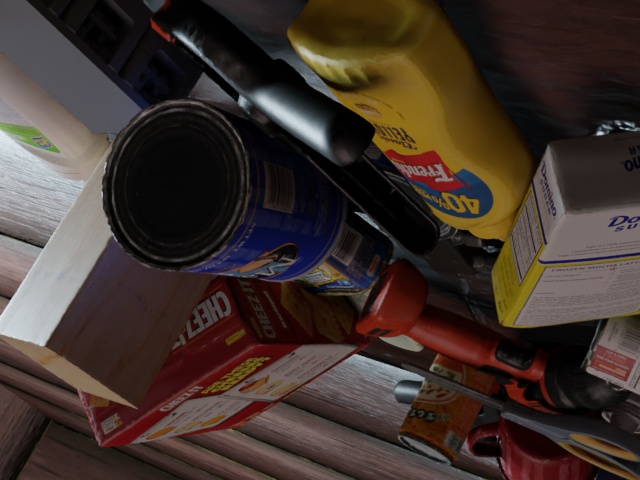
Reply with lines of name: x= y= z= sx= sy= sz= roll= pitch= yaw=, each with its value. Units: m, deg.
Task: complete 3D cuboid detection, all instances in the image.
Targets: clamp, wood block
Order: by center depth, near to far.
clamp: x=-0.024 y=-0.078 z=0.585 sx=0.210 sy=0.036 sz=0.164 roll=42 pitch=178 yaw=18
wood block: x=-0.135 y=0.006 z=0.786 sx=0.091 sy=0.206 sz=0.090 roll=5 pitch=150 yaw=48
clamp: x=0.149 y=0.166 z=1.048 sx=0.120 sy=0.039 sz=0.172 roll=30 pitch=160 yaw=-7

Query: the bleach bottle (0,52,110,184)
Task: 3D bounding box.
bleach bottle: x=-0.242 y=-0.118 z=0.835 sx=0.103 sy=0.068 sz=0.250 roll=18 pitch=160 yaw=29

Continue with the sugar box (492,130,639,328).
sugar box: x=0.153 y=-0.002 z=0.576 sx=0.093 sy=0.048 sz=0.176 roll=-6 pitch=156 yaw=-4

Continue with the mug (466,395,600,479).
mug: x=0.186 y=0.170 z=0.926 sx=0.117 sy=0.093 sz=0.081 roll=-3 pitch=147 yaw=10

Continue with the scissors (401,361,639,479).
scissors: x=0.156 y=0.128 z=0.793 sx=0.202 sy=0.016 sz=0.096 roll=26 pitch=162 yaw=5

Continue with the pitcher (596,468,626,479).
pitcher: x=0.330 y=0.226 z=0.821 sx=0.145 sy=0.149 sz=0.243 roll=47 pitch=152 yaw=-17

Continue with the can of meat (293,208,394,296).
can of meat: x=-0.005 y=0.001 z=0.824 sx=0.083 sy=0.057 sz=0.102 roll=36 pitch=159 yaw=-27

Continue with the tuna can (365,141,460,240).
tuna can: x=0.057 y=-0.036 z=0.683 sx=0.086 sy=0.033 sz=0.086 roll=25 pitch=161 yaw=9

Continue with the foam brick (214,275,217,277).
foam brick: x=-0.085 y=0.021 z=0.945 sx=0.051 sy=0.078 sz=0.053 roll=18 pitch=158 yaw=34

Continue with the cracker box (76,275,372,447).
cracker box: x=-0.074 y=0.098 z=0.891 sx=0.072 sy=0.164 sz=0.213 roll=62 pitch=-160 yaw=18

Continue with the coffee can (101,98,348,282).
coffee can: x=-0.056 y=-0.027 z=0.681 sx=0.103 sy=0.103 sz=0.140 roll=18 pitch=-176 yaw=25

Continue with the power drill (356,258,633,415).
power drill: x=0.127 y=0.079 z=0.807 sx=0.187 sy=0.057 sz=0.184 roll=27 pitch=166 yaw=-3

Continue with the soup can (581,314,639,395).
soup can: x=0.227 y=0.073 z=0.679 sx=0.102 sy=0.068 sz=0.068 roll=23 pitch=159 yaw=16

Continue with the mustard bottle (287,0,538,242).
mustard bottle: x=0.066 y=-0.058 z=0.583 sx=0.096 sy=0.058 sz=0.191 roll=21 pitch=161 yaw=46
